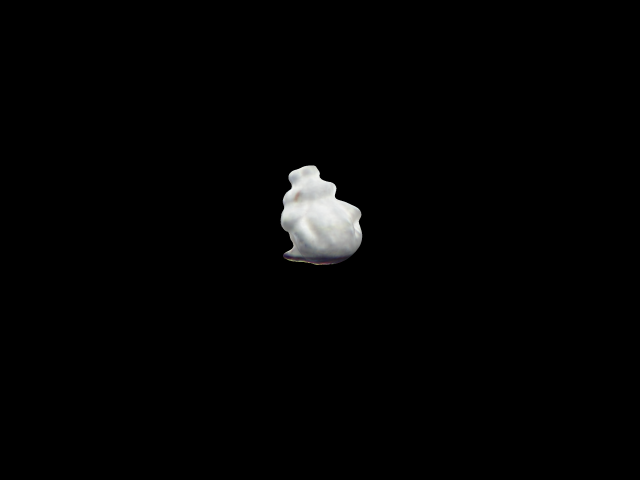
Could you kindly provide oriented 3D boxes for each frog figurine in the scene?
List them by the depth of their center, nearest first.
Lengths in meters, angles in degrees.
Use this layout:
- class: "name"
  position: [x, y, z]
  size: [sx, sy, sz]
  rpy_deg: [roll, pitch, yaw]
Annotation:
- class: "frog figurine"
  position: [0.003, -0.043, 0.850]
  size: [0.137, 0.158, 0.123]
  rpy_deg: [-2, 8, -11]
